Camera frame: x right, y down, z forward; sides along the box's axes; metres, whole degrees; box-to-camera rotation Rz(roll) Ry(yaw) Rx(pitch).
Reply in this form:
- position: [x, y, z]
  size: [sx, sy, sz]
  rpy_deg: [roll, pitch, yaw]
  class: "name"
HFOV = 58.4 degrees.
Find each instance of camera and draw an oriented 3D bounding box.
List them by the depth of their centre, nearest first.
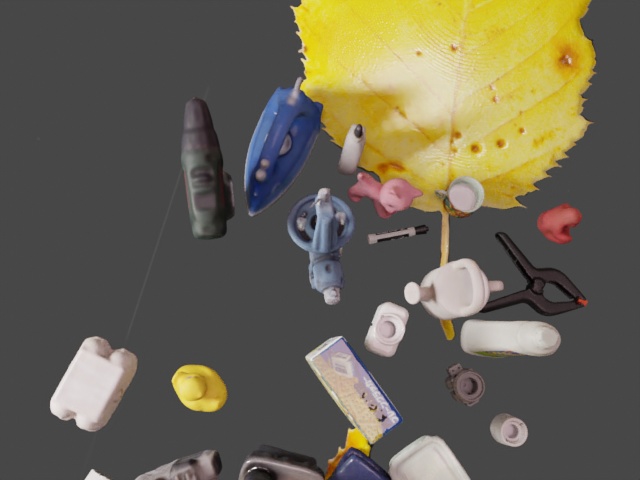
- position: [-0.226, 0.442, 0.961]
  size: [0.143, 0.101, 0.137]
  rpy_deg: [-18, 81, -7]
  class: "camera"

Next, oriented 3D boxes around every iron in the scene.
- position: [-0.080, -0.174, 1.065]
  size: [0.118, 0.141, 0.258]
  rpy_deg: [21, 79, 0]
  class: "iron"

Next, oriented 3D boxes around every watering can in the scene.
- position: [0.239, 0.090, 1.013]
  size: [0.173, 0.194, 0.101]
  rpy_deg: [-27, 82, -8]
  class: "watering can"

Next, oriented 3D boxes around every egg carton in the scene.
- position: [-0.392, 0.251, 1.000]
  size: [0.107, 0.069, 0.150]
  rpy_deg: [25, 79, 1]
  class: "egg carton"

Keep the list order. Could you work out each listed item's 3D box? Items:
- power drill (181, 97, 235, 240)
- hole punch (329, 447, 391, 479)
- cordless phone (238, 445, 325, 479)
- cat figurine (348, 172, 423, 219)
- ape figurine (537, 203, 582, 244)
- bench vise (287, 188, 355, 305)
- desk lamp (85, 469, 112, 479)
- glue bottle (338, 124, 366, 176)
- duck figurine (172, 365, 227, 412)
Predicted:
- position: [-0.199, -0.107, 1.010]
  size: [0.075, 0.208, 0.230]
  rpy_deg: [-7, 80, -5]
  class: "power drill"
- position: [0.070, 0.432, 0.990]
  size: [0.108, 0.091, 0.101]
  rpy_deg: [37, 79, 3]
  class: "hole punch"
- position: [-0.063, 0.405, 0.937]
  size: [0.147, 0.185, 0.094]
  rpy_deg: [11, 79, -2]
  class: "cordless phone"
- position: [0.123, -0.091, 1.077]
  size: [0.128, 0.117, 0.067]
  rpy_deg: [28, 79, 1]
  class: "cat figurine"
- position: [0.470, -0.037, 1.105]
  size: [0.076, 0.092, 0.078]
  rpy_deg: [23, 79, 1]
  class: "ape figurine"
- position: [0.020, -0.001, 1.001]
  size: [0.121, 0.219, 0.207]
  rpy_deg: [-26, 82, -8]
  class: "bench vise"
- position: [-0.340, 0.457, 0.892]
  size: [0.118, 0.213, 0.203]
  rpy_deg: [30, 79, 2]
  class: "desk lamp"
- position: [0.063, -0.178, 1.060]
  size: [0.037, 0.173, 0.078]
  rpy_deg: [13, 79, -1]
  class: "glue bottle"
- position: [-0.214, 0.262, 1.003]
  size: [0.104, 0.086, 0.077]
  rpy_deg: [32, 79, 2]
  class: "duck figurine"
